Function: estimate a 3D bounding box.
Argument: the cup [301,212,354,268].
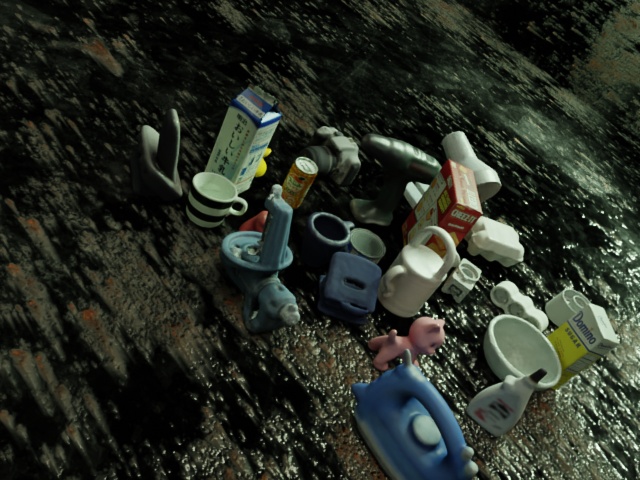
[{"bbox_3d":[0.010,0.004,1.123,0.118,0.095,0.091,-17,58,-43],"label":"cup"}]

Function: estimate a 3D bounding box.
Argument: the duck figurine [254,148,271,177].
[{"bbox_3d":[-0.155,-0.195,1.240,0.105,0.086,0.077,24,38,-8],"label":"duck figurine"}]

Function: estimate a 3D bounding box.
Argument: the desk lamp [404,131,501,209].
[{"bbox_3d":[0.313,-0.140,1.385,0.118,0.213,0.203,-2,48,-34],"label":"desk lamp"}]

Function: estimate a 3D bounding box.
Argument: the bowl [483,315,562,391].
[{"bbox_3d":[0.386,0.235,1.133,0.168,0.074,0.167,18,40,-16],"label":"bowl"}]

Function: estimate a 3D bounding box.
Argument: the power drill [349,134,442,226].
[{"bbox_3d":[0.152,-0.131,1.273,0.230,0.208,0.075,5,44,-29],"label":"power drill"}]

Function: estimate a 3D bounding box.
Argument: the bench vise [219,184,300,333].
[{"bbox_3d":[-0.073,0.031,0.937,0.207,0.219,0.122,44,40,17],"label":"bench vise"}]

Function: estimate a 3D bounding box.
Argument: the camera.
[{"bbox_3d":[0.012,-0.206,1.351,0.137,0.100,0.143,-9,53,-40],"label":"camera"}]

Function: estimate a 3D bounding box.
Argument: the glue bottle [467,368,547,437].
[{"bbox_3d":[0.328,0.268,0.979,0.078,0.173,0.037,37,38,8],"label":"glue bottle"}]

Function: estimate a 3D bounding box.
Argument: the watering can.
[{"bbox_3d":[0.199,0.051,1.116,0.101,0.194,0.173,41,39,13],"label":"watering can"}]

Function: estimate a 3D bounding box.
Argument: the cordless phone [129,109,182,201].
[{"bbox_3d":[-0.286,-0.179,1.055,0.094,0.185,0.147,1,47,-32],"label":"cordless phone"}]

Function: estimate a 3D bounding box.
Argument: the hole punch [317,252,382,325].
[{"bbox_3d":[0.057,0.090,1.063,0.109,0.091,0.101,19,39,-14],"label":"hole punch"}]

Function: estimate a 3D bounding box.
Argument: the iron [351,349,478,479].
[{"bbox_3d":[0.164,0.296,0.866,0.119,0.141,0.257,-11,54,-41],"label":"iron"}]

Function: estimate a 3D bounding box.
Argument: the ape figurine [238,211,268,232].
[{"bbox_3d":[-0.115,-0.015,1.064,0.078,0.092,0.076,6,44,-28],"label":"ape figurine"}]

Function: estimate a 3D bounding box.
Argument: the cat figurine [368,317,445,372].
[{"bbox_3d":[0.165,0.176,1.018,0.128,0.117,0.067,6,44,-29],"label":"cat figurine"}]

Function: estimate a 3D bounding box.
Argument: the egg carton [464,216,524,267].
[{"bbox_3d":[0.431,0.004,1.420,0.150,0.069,0.107,17,40,-17],"label":"egg carton"}]
